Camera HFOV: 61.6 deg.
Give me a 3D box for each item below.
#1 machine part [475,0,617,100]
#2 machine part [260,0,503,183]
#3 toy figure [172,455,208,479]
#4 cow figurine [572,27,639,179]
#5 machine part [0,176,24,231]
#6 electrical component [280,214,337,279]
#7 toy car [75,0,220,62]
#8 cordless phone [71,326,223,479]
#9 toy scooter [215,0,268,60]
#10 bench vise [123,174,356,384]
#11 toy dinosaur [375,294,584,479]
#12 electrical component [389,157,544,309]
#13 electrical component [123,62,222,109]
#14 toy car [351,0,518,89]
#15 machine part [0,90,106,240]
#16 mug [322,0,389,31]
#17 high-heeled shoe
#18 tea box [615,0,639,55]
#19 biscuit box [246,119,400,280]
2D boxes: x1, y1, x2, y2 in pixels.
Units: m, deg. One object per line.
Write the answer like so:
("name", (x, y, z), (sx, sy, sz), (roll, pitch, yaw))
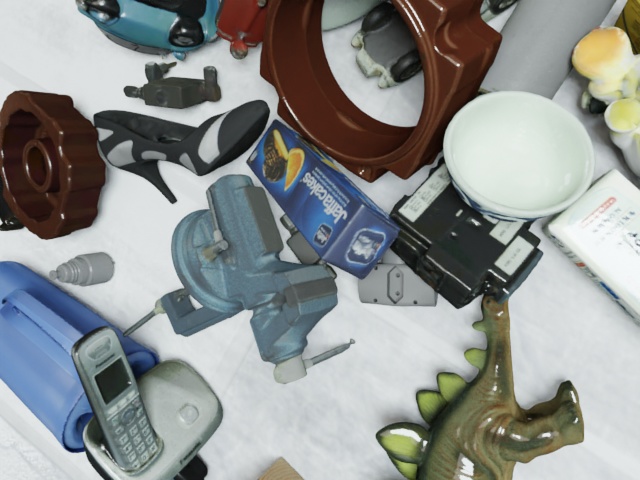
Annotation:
("machine part", (0.215, -0.195, 0.505), (0.079, 0.079, 0.243), (34, 97, 16))
("machine part", (0.043, -0.168, 0.497), (0.202, 0.087, 0.200), (38, 143, 14))
("toy figure", (-0.201, 0.322, 0.619), (0.180, 0.082, 0.089), (-43, 74, 9))
("cow figurine", (0.285, -0.107, 0.470), (0.068, 0.098, 0.167), (-32, 74, 21))
("machine part", (-0.438, -0.071, 0.731), (0.084, 0.039, 0.139), (-41, 75, 4))
("electrical component", (-0.001, -0.002, 0.595), (0.063, 0.021, 0.094), (-39, 77, 12))
("toy car", (-0.203, -0.262, 0.621), (0.103, 0.161, 0.109), (-32, 63, 56))
("cordless phone", (-0.187, 0.155, 0.565), (0.089, 0.146, 0.184), (4, 115, 30))
("toy scooter", (-0.077, -0.276, 0.583), (0.135, 0.075, 0.184), (-63, 34, 30))
("bench vise", (-0.097, 0.058, 0.580), (0.241, 0.129, 0.223), (-27, 90, 36))
("toy dinosaur", (0.144, 0.275, 0.503), (0.199, 0.105, 0.471), (-1, 83, 27))
("electrical component", (0.139, -0.004, 0.511), (0.134, 0.058, 0.115), (41, 75, 17))
("electrical component", (-0.169, -0.185, 0.635), (0.102, 0.078, 0.045), (13, 116, 23))
("toy car", (0.125, -0.235, 0.547), (0.202, 0.056, 0.073), (-34, 85, 15))
("machine part", (-0.332, -0.091, 0.660), (0.180, 0.056, 0.179), (9, 105, 35))
("mug", (0.027, -0.284, 0.570), (0.107, 0.080, 0.109), (-30, 60, 22))
("high-heeled shoe", (-0.161, -0.132, 0.592), (0.249, 0.086, 0.145), (-29, 101, 41))
("tea box", (0.335, -0.150, 0.454), (0.068, 0.098, 0.169), (-35, 80, 14))
("biscuit box", (-0.004, -0.047, 0.525), (0.063, 0.059, 0.203), (-53, 41, 12))
